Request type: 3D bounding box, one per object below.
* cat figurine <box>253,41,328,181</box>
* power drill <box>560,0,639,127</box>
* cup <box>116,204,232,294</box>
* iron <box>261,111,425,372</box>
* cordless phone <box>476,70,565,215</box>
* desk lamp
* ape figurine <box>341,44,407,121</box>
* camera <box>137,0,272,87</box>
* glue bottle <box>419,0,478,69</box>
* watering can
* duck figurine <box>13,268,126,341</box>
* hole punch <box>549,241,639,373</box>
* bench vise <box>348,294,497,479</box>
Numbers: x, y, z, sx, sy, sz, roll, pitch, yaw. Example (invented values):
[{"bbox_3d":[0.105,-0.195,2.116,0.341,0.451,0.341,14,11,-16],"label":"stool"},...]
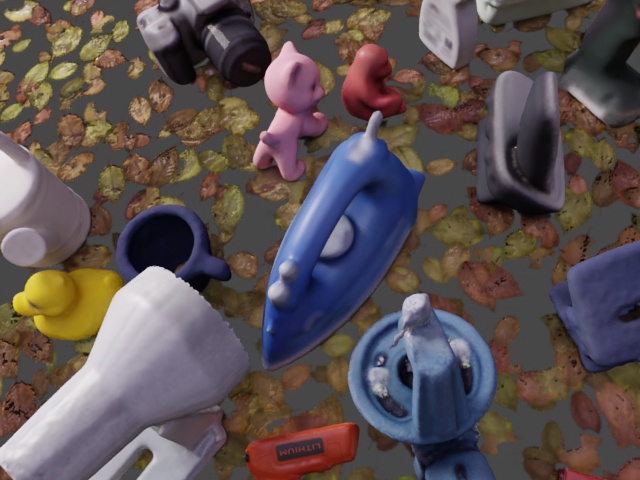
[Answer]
[{"bbox_3d":[-0.036,-0.149,0.636,0.067,0.118,0.128,18,71,14],"label":"cat figurine"},{"bbox_3d":[0.324,-0.212,0.570,0.076,0.208,0.229,-34,67,-8],"label":"power drill"},{"bbox_3d":[-0.135,0.026,0.586,0.117,0.095,0.092,18,71,14],"label":"cup"},{"bbox_3d":[0.005,0.002,0.554,0.118,0.141,0.258,26,73,17],"label":"iron"},{"bbox_3d":[0.209,-0.120,0.557,0.094,0.185,0.147,0,67,7],"label":"cordless phone"},{"bbox_3d":[-0.146,0.143,0.473,0.117,0.214,0.203,34,75,19],"label":"desk lamp"},{"bbox_3d":[0.060,-0.184,0.653,0.076,0.092,0.078,-5,67,5],"label":"ape figurine"},{"bbox_3d":[-0.133,-0.251,0.699,0.143,0.101,0.136,-33,67,-7],"label":"camera"},{"bbox_3d":[0.147,-0.272,0.635,0.037,0.173,0.078,-34,67,-8],"label":"glue bottle"},{"bbox_3d":[-0.321,-0.046,0.585,0.172,0.194,0.101,29,73,17],"label":"watering can"},{"bbox_3d":[-0.261,0.058,0.593,0.104,0.086,0.077,-19,66,-1],"label":"duck figurine"},{"bbox_3d":[0.284,0.061,0.524,0.108,0.091,0.101,-19,66,-1],"label":"hole punch"},{"bbox_3d":[0.103,0.129,0.446,0.121,0.220,0.207,-35,68,-8],"label":"bench vise"}]
